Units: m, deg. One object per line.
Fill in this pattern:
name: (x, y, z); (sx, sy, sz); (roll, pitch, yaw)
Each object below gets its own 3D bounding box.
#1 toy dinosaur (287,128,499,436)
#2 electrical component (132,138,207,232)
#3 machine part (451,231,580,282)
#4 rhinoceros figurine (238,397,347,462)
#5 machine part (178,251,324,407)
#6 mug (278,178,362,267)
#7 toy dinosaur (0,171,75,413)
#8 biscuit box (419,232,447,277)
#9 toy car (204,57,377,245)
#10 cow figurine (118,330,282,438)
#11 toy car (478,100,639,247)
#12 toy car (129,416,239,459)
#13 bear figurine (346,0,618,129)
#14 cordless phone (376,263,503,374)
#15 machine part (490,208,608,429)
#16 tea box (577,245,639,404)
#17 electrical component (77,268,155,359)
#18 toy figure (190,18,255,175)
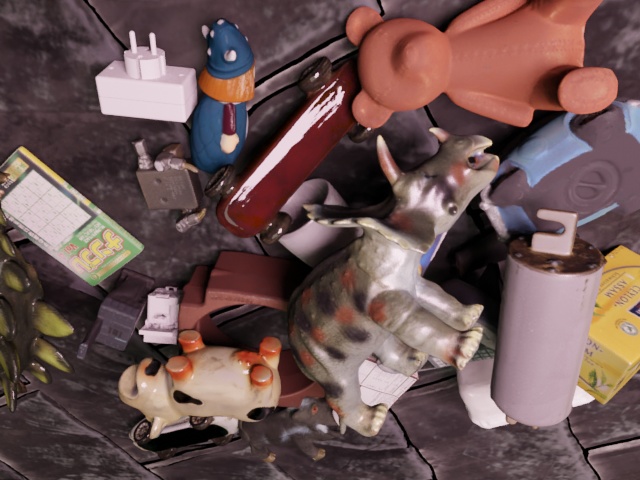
toy dinosaur: (0.034, 0.075, 0.539); (0.192, 0.131, 0.404); (39, 130, 7)
electrical component: (-0.162, -0.060, 0.592); (0.078, 0.045, 0.102); (1, 127, 3)
machine part: (0.214, 0.005, 0.610); (0.139, 0.039, 0.084); (-30, 127, 23)
rhinoceros figurine: (-0.029, 0.272, 0.818); (0.190, 0.073, 0.112); (-15, 118, 16)
machine part: (-0.075, 0.117, 0.693); (0.202, 0.087, 0.200); (10, 127, 0)
mug: (-0.001, -0.002, 0.604); (0.110, 0.081, 0.107); (-11, 133, 44)
toy dinosaur: (-0.373, 0.074, 0.627); (0.199, 0.105, 0.470); (37, 137, 17)
biscuit box: (0.085, 0.030, 0.625); (0.059, 0.063, 0.202); (15, 126, -4)
toy car: (-0.025, -0.087, 0.527); (0.089, 0.053, 0.202); (39, 92, -21)
cow figurine: (-0.143, 0.176, 0.642); (0.195, 0.085, 0.127); (2, 121, 3)
toy car: (0.226, -0.067, 0.511); (0.162, 0.103, 0.109); (-32, 118, 15)
toy car: (-0.217, 0.304, 0.867); (0.202, 0.056, 0.073); (-20, 129, 21)
bear figurine: (0.120, -0.155, 0.447); (0.196, 0.132, 0.120); (-1, 98, 2)
cordless phone: (0.139, 0.110, 0.628); (0.184, 0.089, 0.146); (-20, 144, 21)
machine part: (0.203, 0.083, 0.490); (0.079, 0.079, 0.242); (0, 118, 5)
tea box: (0.309, 0.082, 0.566); (0.098, 0.169, 0.068); (38, 137, 35)
electrical component: (-0.256, 0.100, 0.677); (0.048, 0.119, 0.074); (23, 123, -12)
toy figure: (-0.094, -0.136, 0.519); (0.064, 0.058, 0.154); (31, 131, 12)
